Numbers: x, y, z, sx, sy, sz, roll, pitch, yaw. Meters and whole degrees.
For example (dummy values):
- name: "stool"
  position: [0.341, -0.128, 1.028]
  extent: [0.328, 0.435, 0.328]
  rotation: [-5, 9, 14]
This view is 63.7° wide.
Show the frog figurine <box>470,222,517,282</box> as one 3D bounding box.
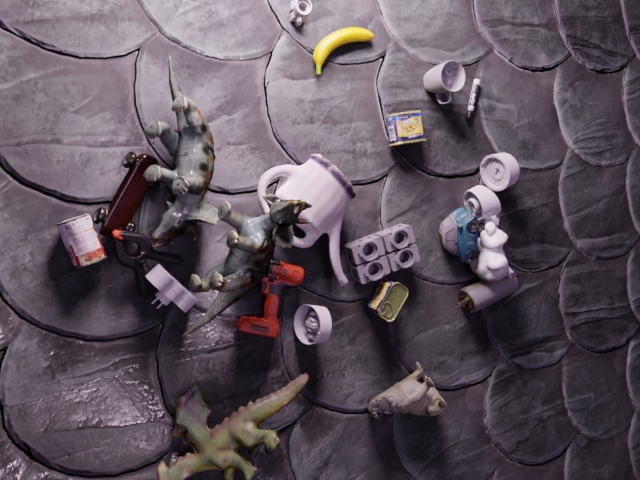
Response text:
- name: "frog figurine"
  position: [0.480, 0.036, 1.460]
  extent: [0.122, 0.156, 0.141]
  rotation: [-20, 38, 9]

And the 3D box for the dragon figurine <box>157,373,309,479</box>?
- name: "dragon figurine"
  position: [-0.231, 0.437, 1.221]
  extent: [0.241, 0.414, 0.122]
  rotation: [37, -12, -12]

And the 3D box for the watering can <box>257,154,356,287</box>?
- name: "watering can"
  position: [0.004, -0.065, 1.282]
  extent: [0.344, 0.226, 0.104]
  rotation: [45, -13, -16]
